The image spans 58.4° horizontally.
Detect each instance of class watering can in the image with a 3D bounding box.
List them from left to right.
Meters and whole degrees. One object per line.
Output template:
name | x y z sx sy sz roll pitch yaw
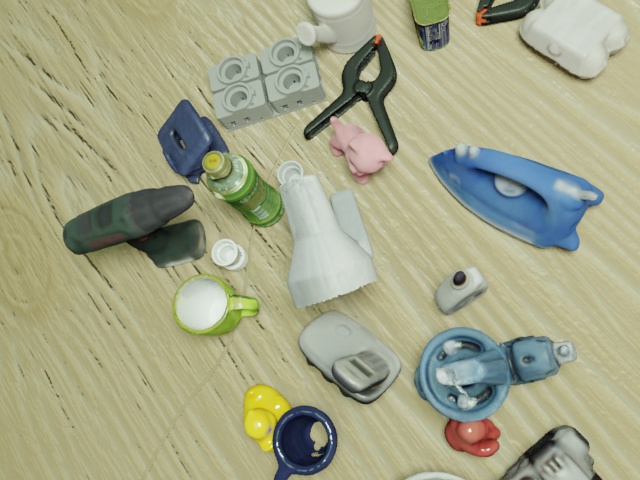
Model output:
watering can | 0.027 -0.389 0.925 0.100 0.194 0.173 8 78 16

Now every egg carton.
egg carton | 0.391 -0.321 0.886 0.150 0.069 0.107 41 89 19

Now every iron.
iron | 0.268 -0.088 0.819 0.257 0.142 0.119 27 84 18

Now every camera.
camera | 0.312 0.330 0.726 0.143 0.101 0.136 -43 71 1

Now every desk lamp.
desk lamp | 0.008 0.003 0.822 0.118 0.214 0.203 -20 72 8

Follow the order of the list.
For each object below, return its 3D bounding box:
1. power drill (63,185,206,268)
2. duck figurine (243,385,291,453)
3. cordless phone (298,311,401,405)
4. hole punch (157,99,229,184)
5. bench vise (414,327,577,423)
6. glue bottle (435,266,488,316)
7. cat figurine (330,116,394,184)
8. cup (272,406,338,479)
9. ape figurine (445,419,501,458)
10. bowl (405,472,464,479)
power drill | -0.264 -0.019 0.896 0.229 0.209 0.075 -14 73 10
duck figurine | -0.085 0.265 0.847 0.077 0.086 0.104 -29 71 6
cordless phone | 0.031 0.159 0.792 0.147 0.185 0.094 34 86 19
hole punch | -0.227 -0.168 0.986 0.101 0.091 0.108 -36 71 3
bench vise | 0.214 0.152 0.731 0.207 0.220 0.121 -32 71 4
glue bottle | 0.193 0.063 0.783 0.078 0.173 0.037 -32 71 5
cat figurine | 0.060 -0.145 0.897 0.067 0.118 0.127 -41 71 1
cup | -0.019 0.295 0.819 0.091 0.095 0.118 30 85 19
ape figurine | 0.205 0.258 0.775 0.076 0.092 0.078 -14 73 10
bowl | 0.161 0.392 0.762 0.167 0.075 0.167 -3 76 13
